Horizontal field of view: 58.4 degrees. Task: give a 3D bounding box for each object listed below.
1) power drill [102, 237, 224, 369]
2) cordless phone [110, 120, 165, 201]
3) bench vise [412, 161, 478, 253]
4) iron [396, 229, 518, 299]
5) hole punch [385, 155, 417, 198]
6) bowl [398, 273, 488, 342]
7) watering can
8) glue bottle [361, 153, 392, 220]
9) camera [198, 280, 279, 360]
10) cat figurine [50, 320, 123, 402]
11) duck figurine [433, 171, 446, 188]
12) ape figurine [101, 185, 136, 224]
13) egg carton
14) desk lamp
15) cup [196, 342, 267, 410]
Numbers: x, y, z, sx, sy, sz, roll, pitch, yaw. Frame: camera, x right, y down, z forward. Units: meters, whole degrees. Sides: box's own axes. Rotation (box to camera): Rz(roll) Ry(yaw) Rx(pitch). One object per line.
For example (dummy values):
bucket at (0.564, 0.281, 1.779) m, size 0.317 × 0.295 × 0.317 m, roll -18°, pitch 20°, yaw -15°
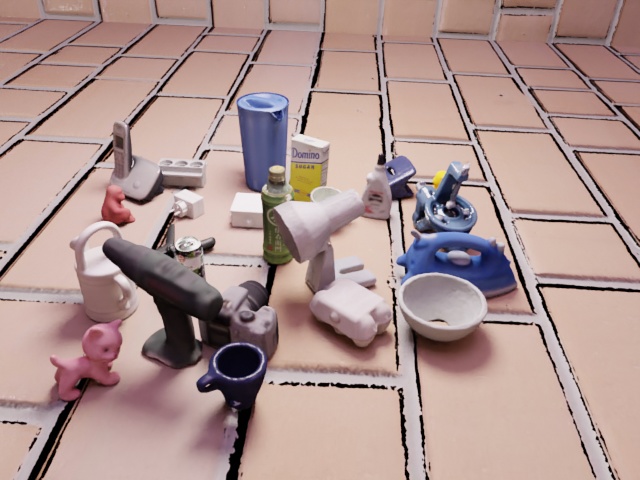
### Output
power drill at (-0.268, 0.112, 0.983) m, size 0.229 × 0.208 × 0.076 m, roll 17°, pitch 37°, yaw 20°
cordless phone at (-0.472, -0.202, 1.454) m, size 0.147 × 0.185 × 0.094 m, roll 20°, pitch 38°, yaw 25°
bench vise at (0.274, -0.095, 1.309) m, size 0.122 × 0.220 × 0.206 m, roll -24°, pitch 42°, yaw -33°
iron at (0.293, 0.040, 1.182) m, size 0.258 × 0.141 × 0.118 m, roll 1°, pitch 34°, yaw -2°
hole punch at (0.196, -0.167, 1.526) m, size 0.101 × 0.091 × 0.108 m, roll -8°, pitch 35°, yaw -15°
bowl at (0.228, 0.140, 1.090) m, size 0.167 × 0.075 × 0.167 m, roll 2°, pitch 34°, yaw -1°
watering can at (-0.413, 0.050, 1.078) m, size 0.172 × 0.194 × 0.101 m, roll 14°, pitch 36°, yaw 16°
glue bottle at (0.141, -0.133, 1.399) m, size 0.078 × 0.173 × 0.037 m, roll 7°, pitch 35°, yaw 8°
camera at (-0.134, 0.132, 1.058) m, size 0.143 × 0.101 × 0.137 m, roll 14°, pitch 36°, yaw 16°
cat figurine at (-0.379, 0.187, 0.946) m, size 0.128 × 0.118 × 0.067 m, roll -20°, pitch 40°, yaw -29°
duck figurine at (0.316, -0.136, 1.492) m, size 0.077 × 0.086 × 0.104 m, roll 6°, pitch 34°, yaw 5°
ape figurine at (-0.486, -0.087, 1.367) m, size 0.076 × 0.092 × 0.077 m, roll -7°, pitch 35°, yaw -13°
egg carton at (0.058, 0.136, 1.090) m, size 0.149 × 0.069 × 0.107 m, roll 27°, pitch 41°, yaw 32°
desk lamp at (0.011, 0.004, 1.154) m, size 0.204 × 0.214 × 0.117 m, roll -14°, pitch 37°, yaw -22°
cup at (-0.140, 0.232, 0.915) m, size 0.118 × 0.095 × 0.091 m, roll -22°, pitch 41°, yaw -31°
